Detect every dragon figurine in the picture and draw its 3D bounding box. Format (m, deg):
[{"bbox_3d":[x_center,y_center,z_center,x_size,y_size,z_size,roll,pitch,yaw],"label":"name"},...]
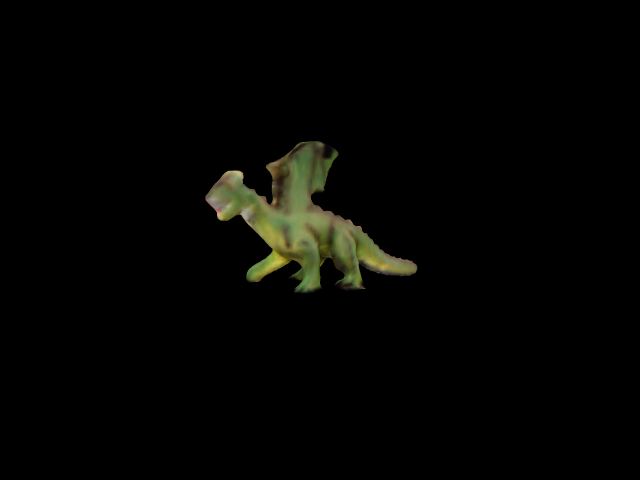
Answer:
[{"bbox_3d":[0.003,-0.043,0.850,0.411,0.242,0.122,-3,4,-34],"label":"dragon figurine"}]
